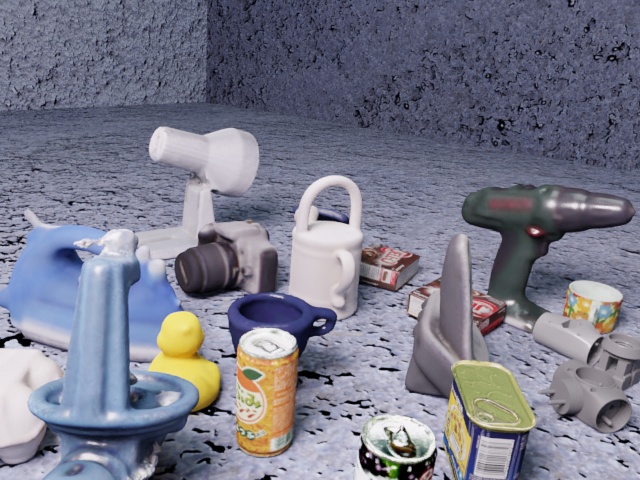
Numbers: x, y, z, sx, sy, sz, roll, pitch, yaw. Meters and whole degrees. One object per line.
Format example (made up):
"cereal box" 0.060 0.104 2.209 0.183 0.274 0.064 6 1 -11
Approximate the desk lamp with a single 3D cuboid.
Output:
"desk lamp" -0.213 -0.089 0.987 0.204 0.213 0.117 -11 24 -38

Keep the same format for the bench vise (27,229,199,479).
"bench vise" -0.140 0.114 0.395 0.122 0.220 0.207 -2 20 -19

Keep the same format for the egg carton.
"egg carton" -0.307 0.144 0.500 0.150 0.069 0.107 3 19 -7

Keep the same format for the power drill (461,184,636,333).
"power drill" 0.302 0.018 0.810 0.228 0.208 0.076 21 25 39

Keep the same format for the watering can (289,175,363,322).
"watering can" 0.005 0.003 0.802 0.101 0.194 0.172 -13 26 -42

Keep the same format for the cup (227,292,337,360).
"cup" -0.041 0.114 0.617 0.118 0.095 0.091 -1 19 -16

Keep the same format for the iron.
"iron" -0.253 0.050 0.679 0.257 0.141 0.119 10 19 16

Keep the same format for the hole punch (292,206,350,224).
"hole punch" 0.006 -0.026 1.049 0.108 0.091 0.101 10 19 15

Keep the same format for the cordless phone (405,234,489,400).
"cordless phone" 0.156 0.074 0.644 0.094 0.185 0.148 9 19 11

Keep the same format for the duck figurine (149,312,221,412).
"duck figurine" -0.142 0.119 0.592 0.078 0.086 0.104 -5 21 -27

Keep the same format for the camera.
"camera" -0.150 0.022 0.852 0.137 0.101 0.142 -12 25 -41
